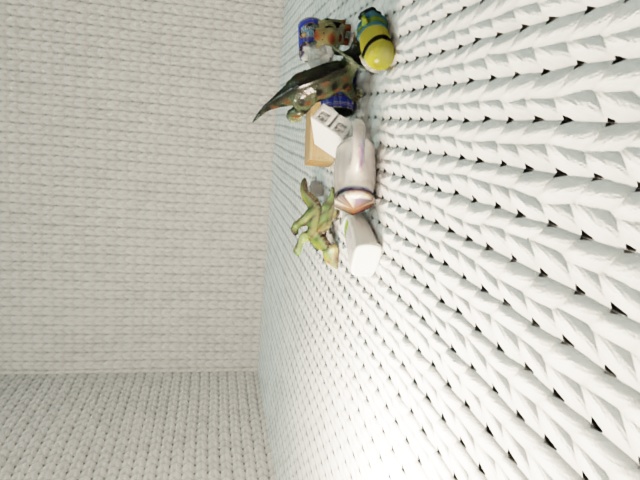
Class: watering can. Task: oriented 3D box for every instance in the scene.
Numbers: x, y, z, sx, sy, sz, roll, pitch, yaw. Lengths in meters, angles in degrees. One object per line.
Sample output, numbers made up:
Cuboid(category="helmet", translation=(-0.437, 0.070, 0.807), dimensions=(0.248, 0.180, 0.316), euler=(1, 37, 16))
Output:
Cuboid(category="watering can", translation=(0.087, -0.169, 1.329), dimensions=(0.104, 0.227, 0.343), euler=(3, -14, 0))

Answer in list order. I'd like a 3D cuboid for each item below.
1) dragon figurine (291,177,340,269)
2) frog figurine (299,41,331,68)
Cuboid(category="dragon figurine", translation=(0.005, -0.087, 1.719), dimensions=(0.122, 0.418, 0.239), euler=(11, -31, -31))
Cuboid(category="frog figurine", translation=(0.003, -0.642, 1.875), dimensions=(0.124, 0.160, 0.135), euler=(-32, -7, -29))
